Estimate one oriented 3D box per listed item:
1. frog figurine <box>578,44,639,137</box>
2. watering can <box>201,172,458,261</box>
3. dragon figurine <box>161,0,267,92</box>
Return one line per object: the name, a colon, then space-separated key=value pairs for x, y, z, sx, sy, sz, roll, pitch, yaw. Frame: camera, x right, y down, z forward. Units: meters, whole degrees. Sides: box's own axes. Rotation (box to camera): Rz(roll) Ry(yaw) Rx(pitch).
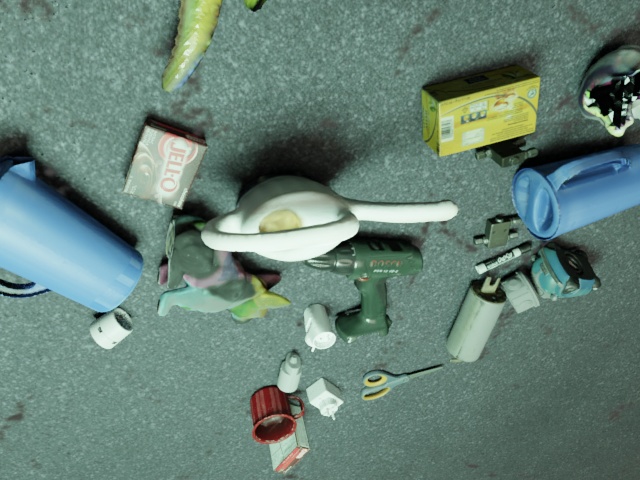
frog figurine: x=0.510 y=-0.258 z=0.859 sx=0.162 sy=0.123 sz=0.135 roll=-36 pitch=127 yaw=-38
watering can: x=0.002 y=-0.038 z=0.757 sx=0.348 sy=0.227 sz=0.102 roll=-8 pitch=108 yaw=-12
dragon figurine: x=-0.126 y=-0.389 z=0.575 sx=0.407 sy=0.124 sz=0.241 roll=-44 pitch=107 yaw=11
